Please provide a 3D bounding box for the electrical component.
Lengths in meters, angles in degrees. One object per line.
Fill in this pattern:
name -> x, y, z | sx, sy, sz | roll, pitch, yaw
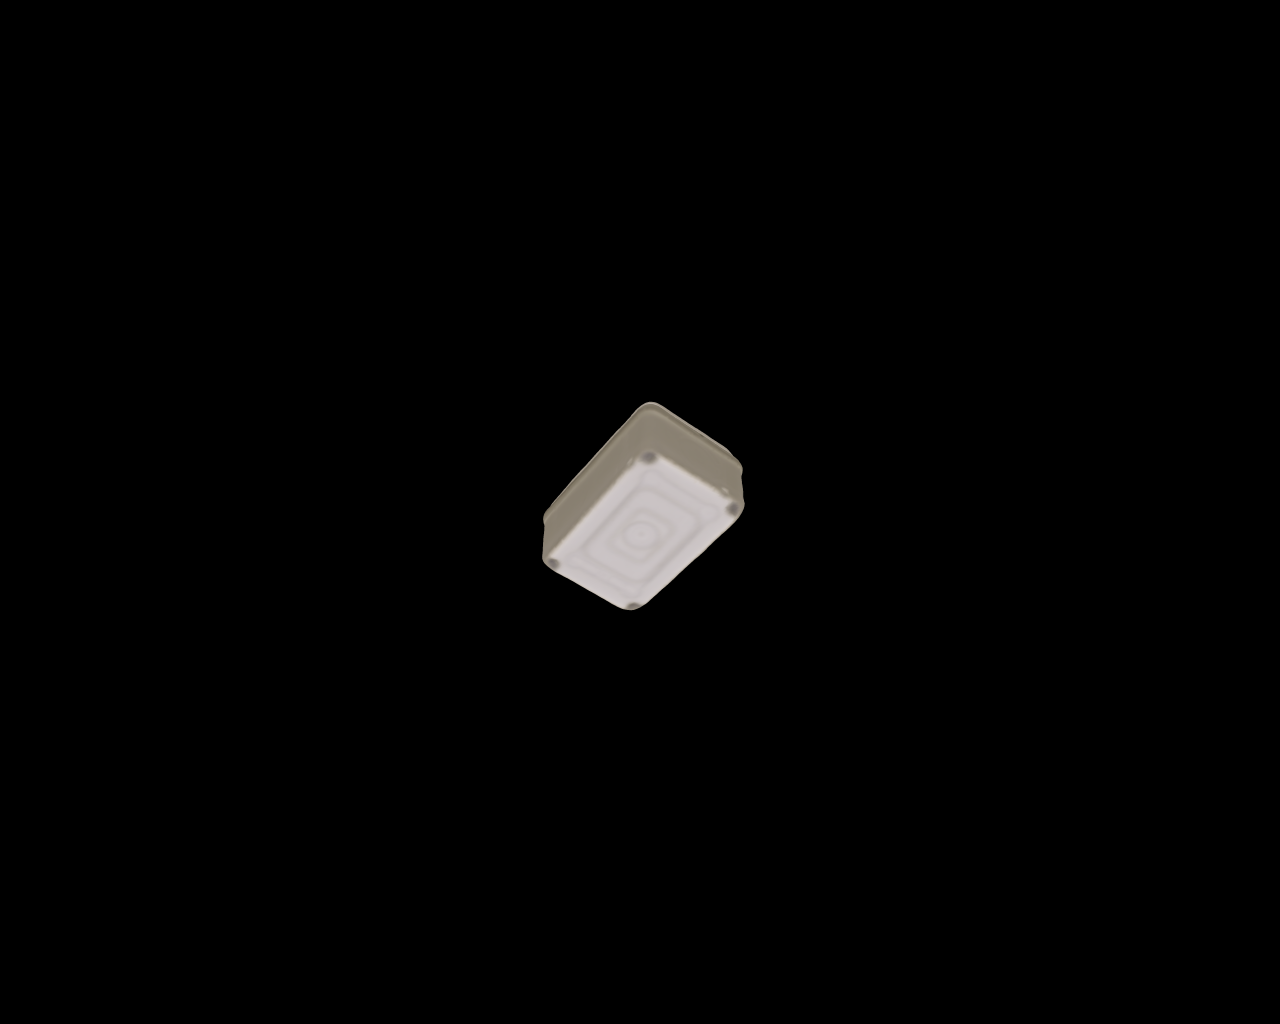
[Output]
electrical component -> 0.001, -0.003, 0.650 | 0.078, 0.113, 0.057 | 32, 32, -22
